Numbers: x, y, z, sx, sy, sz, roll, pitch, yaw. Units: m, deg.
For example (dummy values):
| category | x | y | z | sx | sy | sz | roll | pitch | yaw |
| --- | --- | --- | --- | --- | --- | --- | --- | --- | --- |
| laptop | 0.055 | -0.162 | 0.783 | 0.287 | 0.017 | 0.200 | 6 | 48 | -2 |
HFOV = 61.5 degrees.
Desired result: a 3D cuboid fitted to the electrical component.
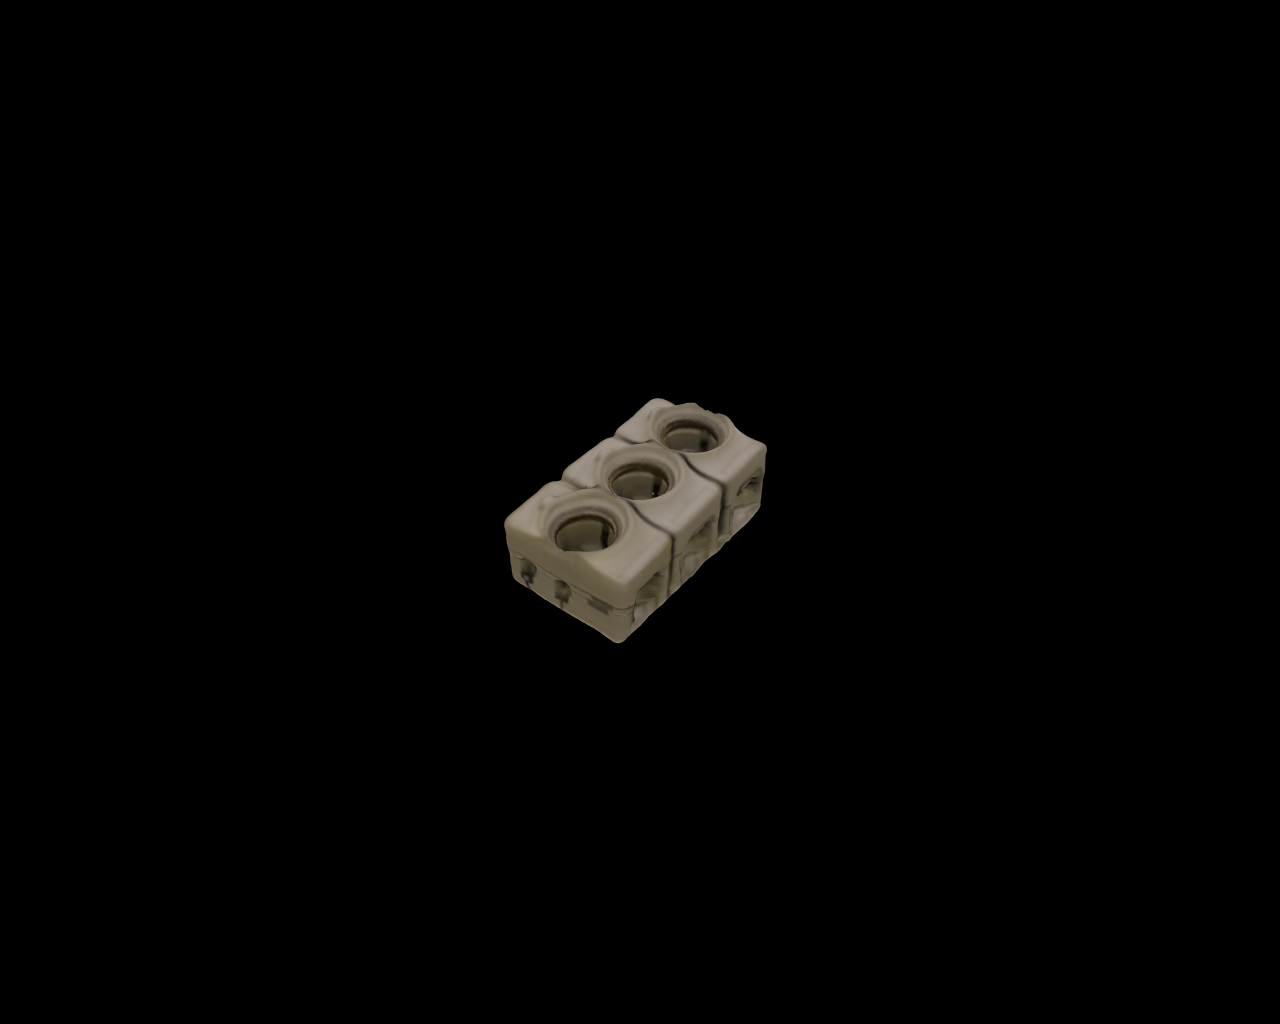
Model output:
| category | x | y | z | sx | sy | sz | roll | pitch | yaw |
| --- | --- | --- | --- | --- | --- | --- | --- | --- | --- |
| electrical component | 0.001 | -0.003 | 0.650 | 0.089 | 0.061 | 0.150 | 27 | 49 | 26 |
